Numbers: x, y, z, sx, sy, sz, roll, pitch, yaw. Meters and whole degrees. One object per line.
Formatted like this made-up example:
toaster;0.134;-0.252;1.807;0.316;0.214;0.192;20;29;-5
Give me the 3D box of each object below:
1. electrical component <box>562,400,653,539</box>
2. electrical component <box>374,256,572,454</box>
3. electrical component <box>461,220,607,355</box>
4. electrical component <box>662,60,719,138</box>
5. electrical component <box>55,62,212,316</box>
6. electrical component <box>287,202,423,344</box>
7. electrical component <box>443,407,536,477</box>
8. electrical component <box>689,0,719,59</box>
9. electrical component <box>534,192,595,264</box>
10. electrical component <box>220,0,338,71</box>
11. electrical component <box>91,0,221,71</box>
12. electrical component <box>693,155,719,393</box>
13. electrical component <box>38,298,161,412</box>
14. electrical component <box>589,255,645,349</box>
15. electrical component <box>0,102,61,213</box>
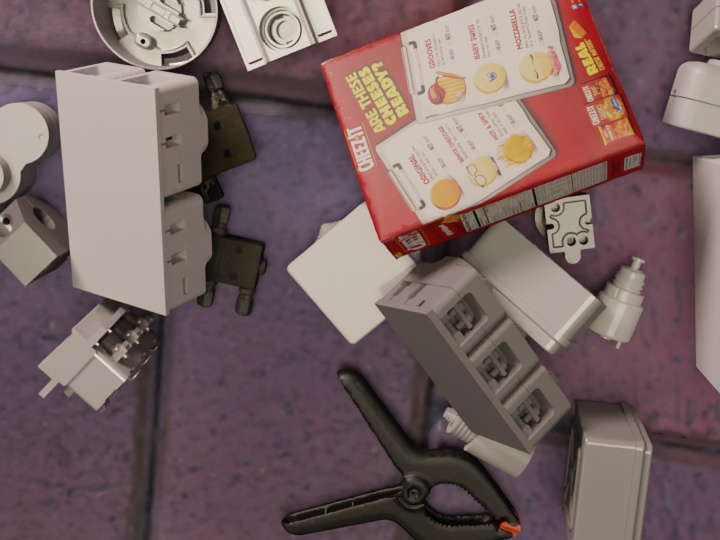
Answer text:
electrical component;0.208;0.178;0.916;0.056;0.108;0.108;5;101;5
electrical component;0.094;0.066;0.869;0.062;0.089;0.150;-43;110;-17
electrical component;0.142;0.014;0.891;0.113;0.078;0.057;43;98;16
electrical component;0.304;-0.136;0.877;0.095;0.053;0.059;15;101;1
electrical component;-0.184;-0.069;0.886;0.105;0.060;0.186;14;115;29
electrical component;0.000;0.000;0.925;0.100;0.048;0.099;-40;96;10
electrical component;0.111;0.144;0.949;0.081;0.043;0.043;29;101;-2
electrical component;0.308;-0.212;0.864;0.066;0.047;0.076;11;77;-7
electrical component;0.172;-0.043;0.902;0.048;0.055;0.066;-8;100;5
electrical component;-0.076;-0.234;0.878;0.079;0.063;0.121;-20;99;7
electrical component;-0.164;-0.215;0.887;0.099;0.064;0.099;1;101;4
electrical component;0.316;0.002;0.876;0.060;0.105;0.186;-4;101;4
electrical component;-0.217;0.069;0.916;0.063;0.121;0.078;43;100;-7
electrical component;0.223;0.026;0.920;0.040;0.040;0.078;20;101;0
electrical component;-0.315;-0.082;0.917;0.052;0.073;0.138;39;101;-4
